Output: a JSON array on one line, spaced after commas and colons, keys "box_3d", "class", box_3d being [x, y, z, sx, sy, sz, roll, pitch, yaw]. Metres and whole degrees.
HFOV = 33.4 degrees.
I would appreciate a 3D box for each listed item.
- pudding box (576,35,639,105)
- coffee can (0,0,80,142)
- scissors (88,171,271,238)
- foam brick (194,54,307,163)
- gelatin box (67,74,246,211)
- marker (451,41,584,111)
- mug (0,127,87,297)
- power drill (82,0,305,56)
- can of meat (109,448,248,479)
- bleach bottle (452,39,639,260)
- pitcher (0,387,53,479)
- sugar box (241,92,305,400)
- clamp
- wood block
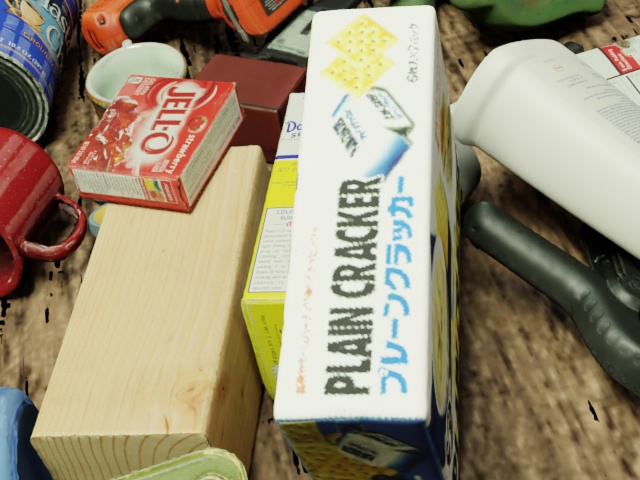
[{"box_3d": [0.198, -0.090, 0.721, 0.113, 0.039, 0.090, -18, 47, -2], "class": "pudding box"}, {"box_3d": [-0.249, -0.149, 0.827, 0.103, 0.103, 0.140, -6, 45, 6], "class": "coffee can"}, {"box_3d": [-0.070, -0.028, 0.726, 0.202, 0.016, 0.096, 2, 37, 13], "class": "scissors"}, {"box_3d": [-0.049, -0.094, 0.767, 0.078, 0.053, 0.051, 13, 50, 22], "class": "foam brick"}, {"box_3d": [-0.095, -0.060, 0.629, 0.073, 0.030, 0.089, 8, 48, 21], "class": "gelatin box"}, {"box_3d": [0.141, -0.113, 0.768, 0.121, 0.020, 0.020, -29, 47, -17], "class": "marker"}, {"box_3d": [-0.210, -0.018, 0.704, 0.117, 0.093, 0.081, 14, 44, 8], "class": "mug"}, {"box_3d": [-0.080, -0.213, 0.856, 0.188, 0.057, 0.184, 6, 46, 46], "class": "power drill"}, {"box_3d": [-0.073, 0.154, 0.502, 0.102, 0.084, 0.057, -18, 45, -6], "class": "can of meat"}, {"box_3d": [0.196, -0.017, 0.597, 0.251, 0.068, 0.102, 42, 35, 23], "class": "bleach bottle"}, {"box_3d": [-0.255, 0.151, 0.514, 0.242, 0.145, 0.149, -11, 66, -3], "class": "pitcher"}, {"box_3d": [-0.004, 0.001, 0.634, 0.048, 0.093, 0.176, 1, 47, 12], "class": "sugar box"}, {"box_3d": [0.168, 0.034, 0.591, 0.120, 0.039, 0.172, -13, 52, -39], "class": "clamp"}, {"box_3d": [-0.080, 0.049, 0.605, 0.091, 0.090, 0.206, -2, 46, 10], "class": "wood block"}]
